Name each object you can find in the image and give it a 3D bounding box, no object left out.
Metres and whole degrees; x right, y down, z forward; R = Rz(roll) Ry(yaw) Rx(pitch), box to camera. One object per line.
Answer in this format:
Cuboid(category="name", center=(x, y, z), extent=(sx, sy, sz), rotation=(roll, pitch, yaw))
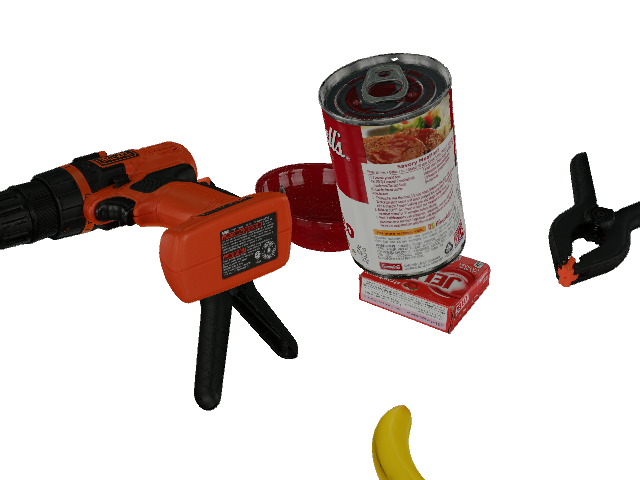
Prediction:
Cuboid(category="power drill", center=(-0.127, -0.016, 0.750), extent=(0.184, 0.057, 0.188), rotation=(-23, 33, -38))
Cuboid(category="bowl", center=(0.005, -0.032, 1.195), extent=(0.162, 0.055, 0.162), rotation=(4, 27, -2))
Cuboid(category="soup can", center=(0.041, -0.039, 0.567), extent=(0.068, 0.102, 0.068), rotation=(-8, 37, 6))
Cuboid(category="banana", center=(0.085, 0.222, 1.045), extent=(0.069, 0.037, 0.198), rotation=(9, 22, -21))
Cuboid(category="clamp", center=(-0.085, 0.043, 1.024), extent=(0.036, 0.210, 0.164), rotation=(-12, -1, 29))
Cuboid(category="gelatin box", center=(0.088, 0.035, 0.903), extent=(0.089, 0.030, 0.073), rotation=(19, 38, 27))
Cuboid(category="clamp", center=(0.276, -0.024, 1.085), extent=(0.120, 0.039, 0.171), rotation=(29, 54, 32))
